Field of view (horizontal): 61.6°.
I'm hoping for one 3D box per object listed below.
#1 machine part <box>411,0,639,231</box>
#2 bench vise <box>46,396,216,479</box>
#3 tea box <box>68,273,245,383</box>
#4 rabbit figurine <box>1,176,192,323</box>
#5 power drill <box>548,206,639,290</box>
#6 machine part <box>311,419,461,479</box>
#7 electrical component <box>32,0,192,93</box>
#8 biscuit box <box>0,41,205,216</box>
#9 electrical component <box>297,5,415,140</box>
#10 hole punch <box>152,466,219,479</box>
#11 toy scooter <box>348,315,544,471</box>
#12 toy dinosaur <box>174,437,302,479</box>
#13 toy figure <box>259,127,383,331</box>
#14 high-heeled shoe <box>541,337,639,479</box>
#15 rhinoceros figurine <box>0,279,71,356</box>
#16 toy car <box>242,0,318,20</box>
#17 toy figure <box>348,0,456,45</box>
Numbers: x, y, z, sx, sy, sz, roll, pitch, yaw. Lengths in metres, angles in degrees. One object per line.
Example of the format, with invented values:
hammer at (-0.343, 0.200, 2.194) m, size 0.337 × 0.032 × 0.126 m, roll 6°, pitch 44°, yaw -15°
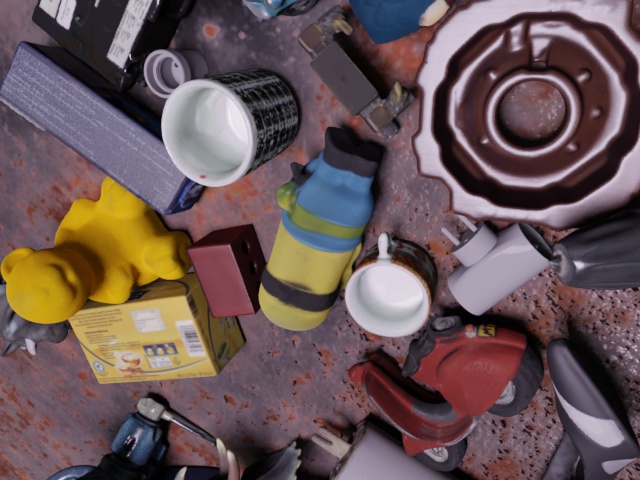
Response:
machine part at (0.153, -0.093, 0.390) m, size 0.180 × 0.056 × 0.179 m, roll 8°, pitch 114°, yaw 19°
bench vise at (-0.248, 0.281, 0.596) m, size 0.129 × 0.240 × 0.223 m, roll 37°, pitch 78°, yaw 10°
tea box at (-0.181, 0.097, 0.592) m, size 0.170 × 0.068 × 0.098 m, roll -8°, pitch 108°, yaw 25°
rabbit figurine at (-0.236, 0.020, 0.522) m, size 0.162 × 0.173 × 0.121 m, roll -17°, pitch 109°, yaw 22°
power drill at (0.259, -0.066, 0.308) m, size 0.232 × 0.086 × 0.207 m, roll -1°, pitch 108°, yaw -4°
machine part at (0.099, 0.262, 0.550) m, size 0.243 × 0.079 × 0.079 m, roll 31°, pitch 119°, yaw 7°
electrical component at (-0.186, -0.216, 0.467) m, size 0.134 × 0.058 × 0.115 m, roll 41°, pitch 118°, yaw 1°
biscuit box at (-0.199, -0.104, 0.512) m, size 0.203 × 0.059 × 0.062 m, roll 36°, pitch 107°, yaw 4°
electrical component at (0.029, -0.126, 0.412) m, size 0.045 × 0.078 × 0.102 m, roll -40°, pitch 89°, yaw 17°
hole punch at (-0.179, 0.353, 0.680) m, size 0.142 × 0.116 × 0.092 m, roll -7°, pitch 101°, yaw 23°
toy scooter at (0.103, 0.130, 0.495) m, size 0.135 × 0.075 × 0.183 m, roll 32°, pitch 124°, yaw 6°
toy dinosaur at (0.027, 0.341, 0.560) m, size 0.405 × 0.131 × 0.192 m, roll 16°, pitch 82°, yaw 10°
toy figure at (-0.005, -0.003, 0.469) m, size 0.082 × 0.089 × 0.180 m, roll 32°, pitch 122°, yaw 14°
high-heeled shoe at (0.203, 0.191, 0.470) m, size 0.145 × 0.086 × 0.248 m, roll -28°, pitch 109°, yaw 22°
rhinoceros figurine at (-0.401, 0.093, 0.672) m, size 0.191 × 0.073 × 0.112 m, roll 2°, pitch 111°, yaw 21°
toy car at (-0.021, -0.229, 0.372) m, size 0.162 × 0.103 × 0.109 m, roll -23°, pitch 103°, yaw 29°
toy figure at (0.091, -0.198, 0.368) m, size 0.154 × 0.058 × 0.064 m, roll -30°, pitch 106°, yaw 23°
